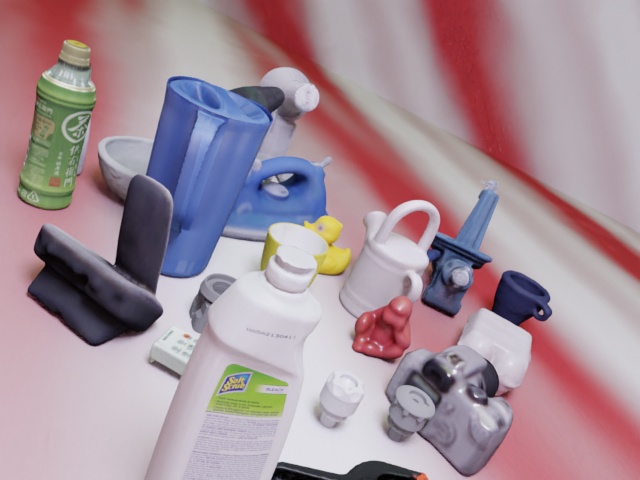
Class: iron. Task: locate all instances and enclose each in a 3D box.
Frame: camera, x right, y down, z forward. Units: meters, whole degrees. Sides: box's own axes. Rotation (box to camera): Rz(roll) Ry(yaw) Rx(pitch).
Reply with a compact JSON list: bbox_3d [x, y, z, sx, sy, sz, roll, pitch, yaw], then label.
[{"bbox_3d":[-0.082,-0.082,0.959,0.118,0.141,0.259,40,28,31],"label":"iron"}]

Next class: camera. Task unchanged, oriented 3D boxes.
[{"bbox_3d":[0.180,0.186,0.700,0.137,0.101,0.142,-2,35,-46],"label":"camera"}]

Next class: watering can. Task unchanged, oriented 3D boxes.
[{"bbox_3d":[0.107,0.021,0.859,0.101,0.194,0.172,-3,36,-47],"label":"watering can"}]

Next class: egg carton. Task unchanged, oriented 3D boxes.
[{"bbox_3d":[0.260,0.166,0.859,0.107,0.069,0.151,30,24,12],"label":"egg carton"}]

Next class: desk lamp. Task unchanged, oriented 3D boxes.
[{"bbox_3d":[-0.075,-0.255,1.239,0.118,0.213,0.202,12,26,-26],"label":"desk lamp"}]

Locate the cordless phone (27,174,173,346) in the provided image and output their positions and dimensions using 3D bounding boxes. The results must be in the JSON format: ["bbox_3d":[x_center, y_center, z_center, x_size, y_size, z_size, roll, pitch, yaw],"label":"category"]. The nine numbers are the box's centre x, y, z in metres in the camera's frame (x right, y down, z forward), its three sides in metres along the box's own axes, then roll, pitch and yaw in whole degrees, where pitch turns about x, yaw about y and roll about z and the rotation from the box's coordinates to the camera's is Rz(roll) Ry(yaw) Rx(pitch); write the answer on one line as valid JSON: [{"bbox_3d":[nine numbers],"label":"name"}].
[{"bbox_3d":[-0.220,0.000,0.599,0.147,0.185,0.094,30,24,13],"label":"cordless phone"}]

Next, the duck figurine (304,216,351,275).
[{"bbox_3d":[0.009,0.003,0.937,0.105,0.086,0.077,18,24,-15],"label":"duck figurine"}]

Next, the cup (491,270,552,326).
[{"bbox_3d":[0.350,0.122,1.006,0.092,0.095,0.117,11,27,-28],"label":"cup"}]

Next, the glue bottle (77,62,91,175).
[{"bbox_3d":[-0.371,-0.189,0.865,0.037,0.173,0.078,-1,34,-45],"label":"glue bottle"}]

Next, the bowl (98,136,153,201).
[{"bbox_3d":[-0.266,-0.094,0.891,0.167,0.074,0.167,21,24,-9],"label":"bowl"}]

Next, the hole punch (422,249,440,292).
[{"bbox_3d":[0.138,0.040,0.980,0.101,0.091,0.109,34,25,21],"label":"hole punch"}]

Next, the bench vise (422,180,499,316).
[{"bbox_3d":[0.264,0.013,0.995,0.122,0.219,0.207,18,24,-14],"label":"bench vise"}]

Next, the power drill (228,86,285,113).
[{"bbox_3d":[-0.156,-0.166,0.979,0.075,0.208,0.230,31,24,15],"label":"power drill"}]

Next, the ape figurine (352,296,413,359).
[{"bbox_3d":[0.094,0.115,0.778,0.077,0.092,0.076,38,27,28],"label":"ape figurine"}]
